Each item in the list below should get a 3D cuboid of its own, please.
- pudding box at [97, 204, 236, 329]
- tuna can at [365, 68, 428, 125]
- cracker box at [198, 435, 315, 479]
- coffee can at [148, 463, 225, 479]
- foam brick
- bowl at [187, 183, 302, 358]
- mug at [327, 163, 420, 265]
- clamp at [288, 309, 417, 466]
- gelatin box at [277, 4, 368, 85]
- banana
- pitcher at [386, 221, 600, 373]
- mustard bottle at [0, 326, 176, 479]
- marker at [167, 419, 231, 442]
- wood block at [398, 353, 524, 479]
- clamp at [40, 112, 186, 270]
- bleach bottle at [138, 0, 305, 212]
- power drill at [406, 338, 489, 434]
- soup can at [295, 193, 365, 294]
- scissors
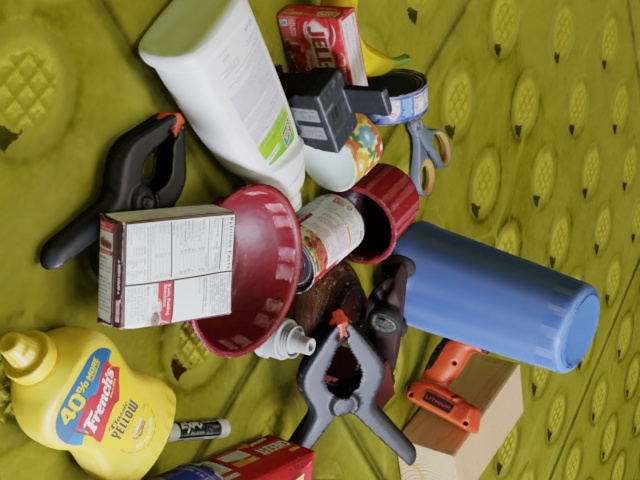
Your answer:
[{"bbox_3d":[-0.122,0.021,0.859,0.113,0.039,0.090,-7,105,-43],"label":"pudding box"},{"bbox_3d":[0.074,-0.154,1.147,0.086,0.086,0.034,-40,133,-45],"label":"tuna can"},{"bbox_3d":[-0.084,0.321,1.068,0.163,0.072,0.214,-9,108,-56],"label":"cracker box"},{"bbox_3d":[-0.147,0.260,0.919,0.140,0.103,0.103,-9,108,-57],"label":"coffee can"},{"bbox_3d":[0.036,0.159,1.199,0.052,0.078,0.051,-44,135,-39],"label":"foam brick"},{"bbox_3d":[-0.085,0.024,0.980,0.161,0.055,0.162,-24,120,-50],"label":"bowl"},{"bbox_3d":[0.053,-0.024,1.167,0.081,0.093,0.117,-44,166,-49],"label":"mug"},{"bbox_3d":[0.033,0.171,1.132,0.164,0.036,0.210,-1,116,-14],"label":"clamp"},{"bbox_3d":[0.003,-0.183,1.037,0.030,0.073,0.089,-48,137,-39],"label":"gelatin box"},{"bbox_3d":[0.034,-0.214,1.086,0.069,0.037,0.197,-43,153,2],"label":"banana"},{"bbox_3d":[0.209,0.069,1.285,0.149,0.243,0.145,-52,142,-27],"label":"pitcher"},{"bbox_3d":[-0.190,0.123,0.848,0.096,0.058,0.191,-62,145,-20],"label":"mustard bottle"},{"bbox_3d":[-0.126,0.180,1.004,0.120,0.020,0.020,11,91,-58],"label":"marker"},{"bbox_3d":[0.197,0.255,1.475,0.205,0.090,0.091,-43,134,-42],"label":"wood block"},{"bbox_3d":[-0.150,-0.022,0.880,0.171,0.039,0.120,-61,145,-19],"label":"clamp"},{"bbox_3d":[-0.070,-0.106,0.960,0.102,0.068,0.250,-58,145,-27],"label":"bleach bottle"},{"bbox_3d":[0.210,0.153,1.392,0.187,0.185,0.057,-62,146,-7],"label":"power drill"},{"bbox_3d":[-0.007,0.001,1.088,0.102,0.069,0.068,-39,131,-47],"label":"soup can"},{"bbox_3d":[0.112,-0.118,1.286,0.201,0.016,0.096,31,73,-57],"label":"scissors"}]
